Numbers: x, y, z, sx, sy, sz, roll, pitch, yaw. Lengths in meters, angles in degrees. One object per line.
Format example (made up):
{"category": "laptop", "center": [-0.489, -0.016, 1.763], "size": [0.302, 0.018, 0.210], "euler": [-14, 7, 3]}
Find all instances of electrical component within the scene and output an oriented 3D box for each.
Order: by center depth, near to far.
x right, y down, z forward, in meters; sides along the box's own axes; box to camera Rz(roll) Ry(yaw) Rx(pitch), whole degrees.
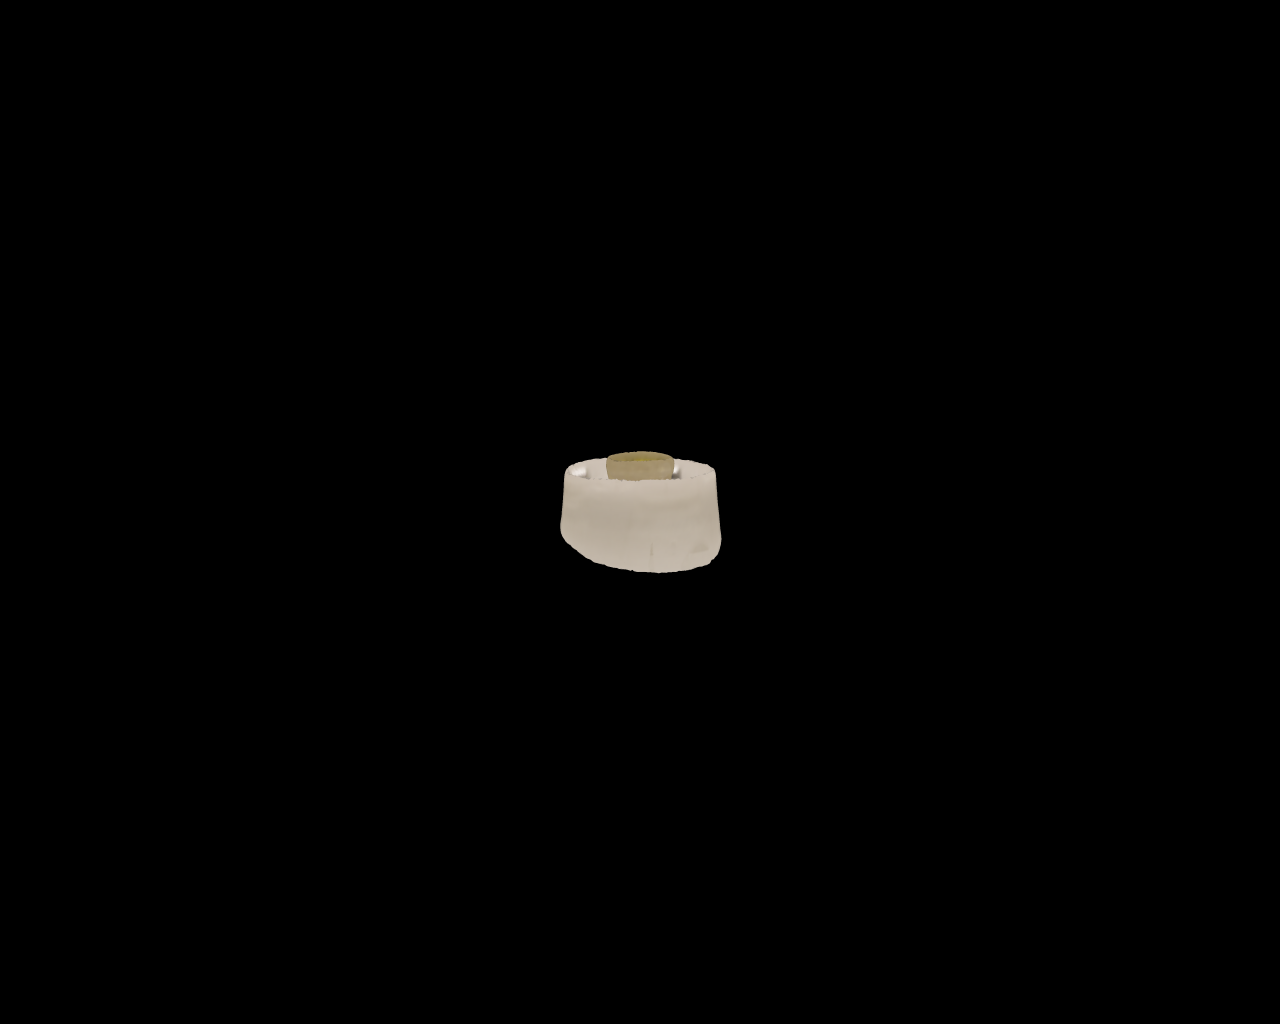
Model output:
{"category": "electrical component", "center": [0.001, -0.003, 0.650], "size": [0.099, 0.064, 0.099], "euler": [0, 11, 0]}
